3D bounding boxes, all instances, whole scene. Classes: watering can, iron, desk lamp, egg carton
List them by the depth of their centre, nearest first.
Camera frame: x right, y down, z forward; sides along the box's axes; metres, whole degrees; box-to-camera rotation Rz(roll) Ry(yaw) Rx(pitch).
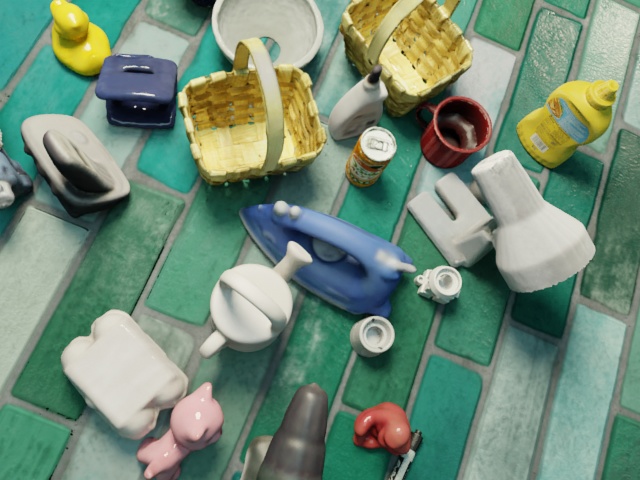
[{"bbox_3d":[-0.082,0.074,0.709,0.101,0.194,0.173,22,72,-4],"label":"watering can"},{"bbox_3d":[-0.245,0.169,0.718,0.150,0.069,0.107,45,72,3],"label":"egg carton"},{"bbox_3d":[0.007,0.003,0.772,0.258,0.141,0.119,27,72,-2],"label":"iron"},{"bbox_3d":[0.241,-0.023,0.786,0.118,0.213,0.203,-36,84,-17],"label":"desk lamp"}]

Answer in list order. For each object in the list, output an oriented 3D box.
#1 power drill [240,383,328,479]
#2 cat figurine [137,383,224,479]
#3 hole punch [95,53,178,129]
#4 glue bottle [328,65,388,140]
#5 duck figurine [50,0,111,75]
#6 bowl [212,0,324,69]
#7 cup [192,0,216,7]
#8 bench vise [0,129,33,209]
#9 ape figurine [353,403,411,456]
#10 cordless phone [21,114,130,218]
[{"bbox_3d":[-0.047,0.280,0.652,0.075,0.208,0.230,14,73,-6],"label":"power drill"},{"bbox_3d":[-0.163,0.236,0.690,0.067,0.117,0.128,43,72,3],"label":"cat figurine"},{"bbox_3d":[-0.258,-0.221,0.809,0.109,0.091,0.101,1,75,-10],"label":"hole punch"},{"bbox_3d":[0.062,-0.200,0.821,0.078,0.173,0.037,-17,79,-14],"label":"glue bottle"},{"bbox_3d":[-0.346,-0.294,0.815,0.078,0.086,0.104,-35,83,-17],"label":"duck figurine"},{"bbox_3d":[-0.081,-0.311,0.876,0.167,0.074,0.167,3,75,-10],"label":"bowl"},{"bbox_3d":[-0.184,-0.415,0.874,0.092,0.095,0.118,-30,82,-16],"label":"cup"},{"bbox_3d":[-0.429,-0.146,0.689,0.207,0.219,0.122,39,72,2],"label":"bench vise"},{"bbox_3d":[0.089,0.250,0.747,0.076,0.092,0.078,-43,86,-18],"label":"ape figurine"},{"bbox_3d":[-0.319,-0.115,0.720,0.094,0.185,0.147,-38,84,-17],"label":"cordless phone"}]
